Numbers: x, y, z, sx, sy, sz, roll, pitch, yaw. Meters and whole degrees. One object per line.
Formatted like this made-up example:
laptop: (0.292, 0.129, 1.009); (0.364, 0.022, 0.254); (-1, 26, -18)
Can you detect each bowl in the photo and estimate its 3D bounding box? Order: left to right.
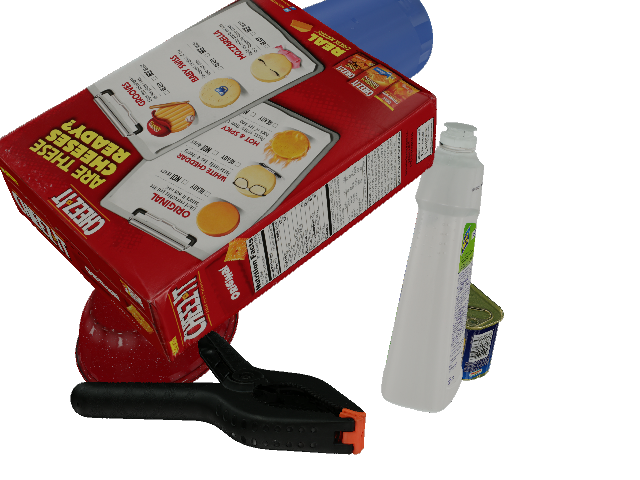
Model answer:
bowl: (-0.160, 0.067, 0.984); (0.162, 0.162, 0.055); (0, -43, 19)

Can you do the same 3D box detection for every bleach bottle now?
bleach bottle: (0.106, 0.020, 0.945); (0.068, 0.251, 0.102); (12, 19, 14)

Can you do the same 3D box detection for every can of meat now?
can of meat: (0.155, 0.098, 1.215); (0.057, 0.084, 0.102); (-17, 40, -29)

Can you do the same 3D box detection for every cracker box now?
cracker box: (-0.060, -0.050, 0.649); (0.213, 0.072, 0.164); (-37, 56, -22)

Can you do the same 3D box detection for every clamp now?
clamp: (-0.056, 0.114, 0.802); (0.210, 0.036, 0.164); (9, 18, 23)

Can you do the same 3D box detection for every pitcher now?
pitcher: (0.011, -0.167, 1.068); (0.145, 0.149, 0.242); (15, 36, 38)
